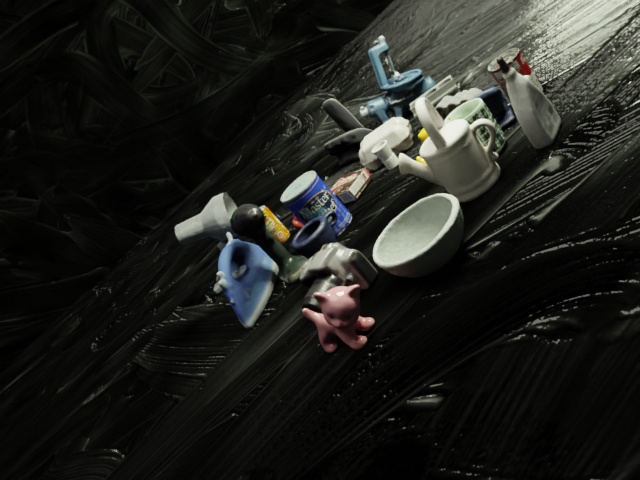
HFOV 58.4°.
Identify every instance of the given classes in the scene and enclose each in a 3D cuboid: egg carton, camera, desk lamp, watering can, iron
[{"bbox_3d":[0.166,-0.245,1.449,0.150,0.069,0.107,-32,23,25],"label":"egg carton"},{"bbox_3d":[0.009,0.080,1.047,0.142,0.101,0.137,-14,34,51],"label":"camera"},{"bbox_3d":[-0.268,0.004,1.534,0.203,0.214,0.118,-37,22,14],"label":"desk lamp"},{"bbox_3d":[0.220,-0.163,1.015,0.173,0.194,0.101,-39,21,9],"label":"watering can"},{"bbox_3d":[-0.188,0.084,1.334,0.118,0.142,0.258,-35,22,19],"label":"iron"}]

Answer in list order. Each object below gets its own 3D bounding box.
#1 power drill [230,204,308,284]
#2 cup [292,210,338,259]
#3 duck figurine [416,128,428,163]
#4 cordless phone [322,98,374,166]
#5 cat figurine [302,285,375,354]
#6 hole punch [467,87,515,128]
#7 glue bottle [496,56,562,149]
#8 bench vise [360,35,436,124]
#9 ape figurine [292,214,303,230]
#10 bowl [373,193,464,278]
[{"bbox_3d":[-0.116,0.000,1.277,0.076,0.209,0.229,-48,21,-14],"label":"power drill"},{"bbox_3d":[0.011,0.004,1.201,0.118,0.095,0.091,-48,22,-14],"label":"cup"},{"bbox_3d":[0.240,-0.200,1.205,0.104,0.086,0.077,-37,22,15],"label":"duck figurine"},{"bbox_3d":[0.056,-0.312,1.614,0.147,0.185,0.094,-19,31,46],"label":"cordless phone"},{"bbox_3d":[0.025,0.118,0.920,0.127,0.118,0.067,-20,30,45],"label":"cat figurine"},{"bbox_3d":[0.326,-0.263,1.168,0.108,0.091,0.101,-33,23,23],"label":"hole punch"},{"bbox_3d":[0.347,-0.241,0.970,0.037,0.173,0.078,-15,34,50],"label":"glue bottle"},{"bbox_3d":[0.184,-0.424,1.554,0.207,0.220,0.121,-45,21,-7],"label":"bench vise"},{"bbox_3d":[-0.044,-0.072,1.454,0.077,0.092,0.076,-34,22,21],"label":"ape figurine"},{"bbox_3d":[0.173,0.006,0.937,0.167,0.075,0.167,-36,22,17],"label":"bowl"}]
